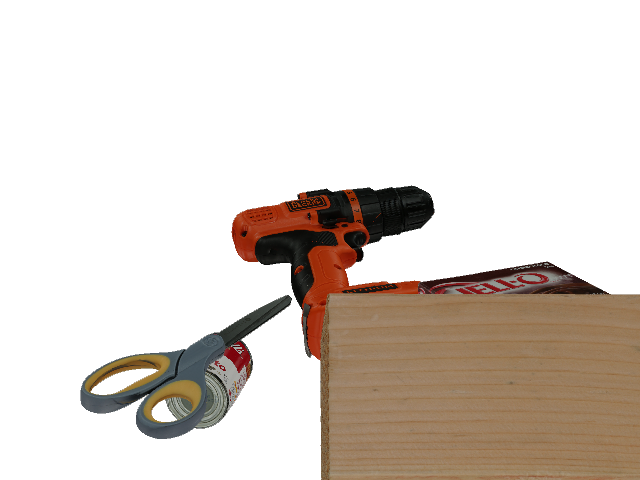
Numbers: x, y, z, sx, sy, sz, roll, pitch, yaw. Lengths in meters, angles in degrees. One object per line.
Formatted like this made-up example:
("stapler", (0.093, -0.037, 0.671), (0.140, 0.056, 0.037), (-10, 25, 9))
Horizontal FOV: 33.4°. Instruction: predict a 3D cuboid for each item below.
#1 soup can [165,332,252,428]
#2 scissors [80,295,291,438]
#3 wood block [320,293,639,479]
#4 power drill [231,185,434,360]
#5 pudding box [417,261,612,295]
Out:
("soup can", (-0.116, 0.145, 1.112), (0.068, 0.068, 0.102), (0, 15, 11))
("scissors", (-0.076, 0.091, 0.780), (0.201, 0.016, 0.096), (-18, 37, -34))
("wood block", (0.104, 0.081, 0.537), (0.206, 0.091, 0.090), (0, -21, -2))
("power drill", (0.032, 0.018, 0.890), (0.184, 0.057, 0.188), (-12, 32, -12))
("pudding box", (0.137, 0.050, 0.746), (0.113, 0.039, 0.090), (-6, 19, -22))
